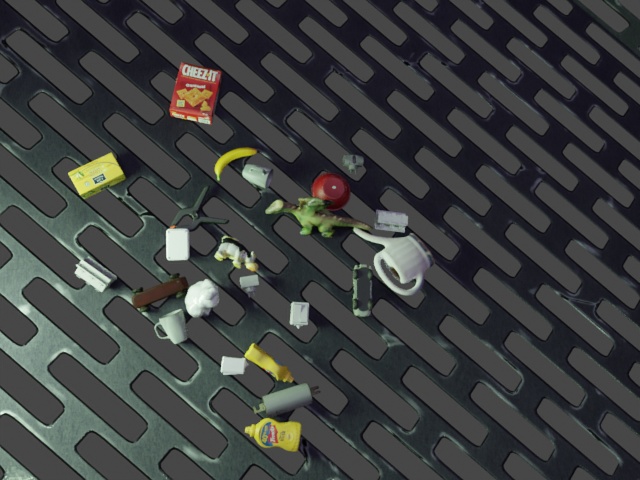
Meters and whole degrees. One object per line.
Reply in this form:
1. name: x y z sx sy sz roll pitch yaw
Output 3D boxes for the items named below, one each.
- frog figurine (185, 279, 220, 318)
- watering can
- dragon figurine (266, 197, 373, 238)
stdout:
1. frog figurine: -0.415 0.205 1.810 0.123 0.157 0.139 33 74 -1
2. watering can: 0.301 0.047 2.015 0.226 0.102 0.351 -29 74 -16
3. dragon figurine: 0.006 -0.096 1.913 0.410 0.240 0.124 3 76 0
